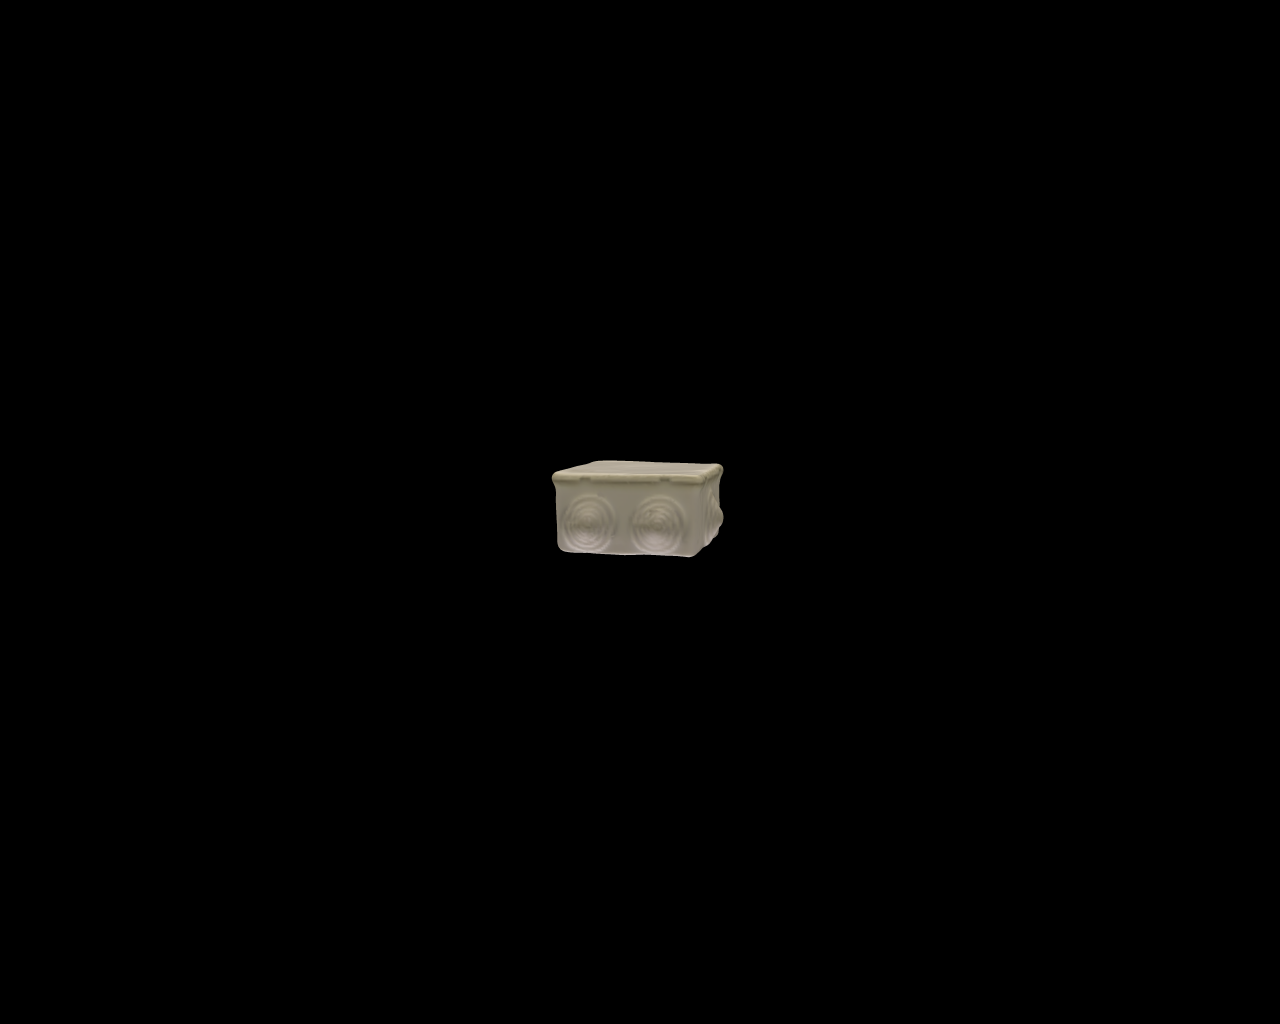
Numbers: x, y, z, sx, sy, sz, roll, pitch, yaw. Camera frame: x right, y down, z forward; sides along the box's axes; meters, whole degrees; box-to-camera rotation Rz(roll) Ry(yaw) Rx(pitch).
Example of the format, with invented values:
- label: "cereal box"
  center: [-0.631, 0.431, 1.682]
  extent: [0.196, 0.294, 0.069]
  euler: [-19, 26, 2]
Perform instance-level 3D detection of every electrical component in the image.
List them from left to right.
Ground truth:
- label: "electrical component"
  center: [0.001, -0.003, 0.650]
  extent: [0.100, 0.048, 0.100]
  euler: [2, 8, 14]
